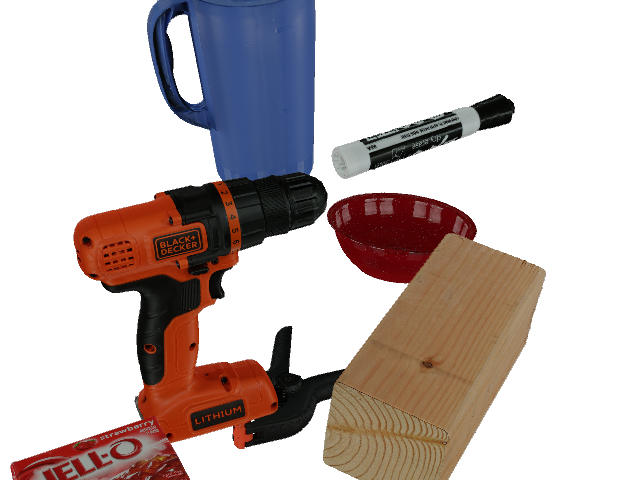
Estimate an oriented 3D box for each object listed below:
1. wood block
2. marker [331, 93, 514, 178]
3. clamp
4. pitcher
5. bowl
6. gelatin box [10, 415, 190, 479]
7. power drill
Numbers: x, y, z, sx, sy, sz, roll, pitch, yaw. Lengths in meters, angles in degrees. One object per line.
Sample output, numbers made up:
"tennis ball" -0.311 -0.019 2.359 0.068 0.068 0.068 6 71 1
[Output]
"wood block" 0.092 0.094 0.828 0.091 0.090 0.205 22 41 19
"marker" 0.063 -0.062 0.625 0.121 0.020 0.020 -20 8 -22
"clamp" -0.037 0.143 1.057 0.120 0.039 0.171 22 34 37
"pitcher" -0.076 -0.168 1.104 0.149 0.243 0.144 13 42 19
"bowl" 0.085 0.002 1.156 0.162 0.055 0.162 4 24 -2
"gelatin box" -0.122 0.140 0.599 0.089 0.030 0.073 -15 28 -20
"power drill" -0.077 0.046 0.785 0.184 0.188 0.057 -13 26 -16
